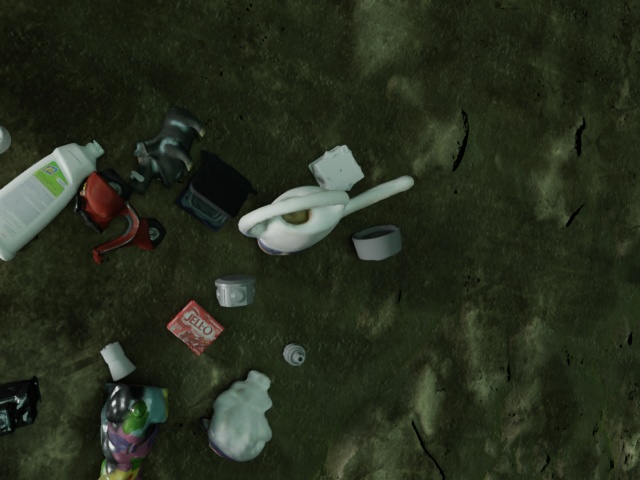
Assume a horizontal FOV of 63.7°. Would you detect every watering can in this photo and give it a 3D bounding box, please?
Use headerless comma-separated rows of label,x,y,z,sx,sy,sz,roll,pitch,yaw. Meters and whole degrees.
watering can,0.003,-0.052,1.032,0.349,0.221,0.105,-13,78,-20

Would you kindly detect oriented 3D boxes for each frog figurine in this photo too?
frog figurine,-0.147,0.349,1.026,0.138,0.122,0.160,41,89,3
